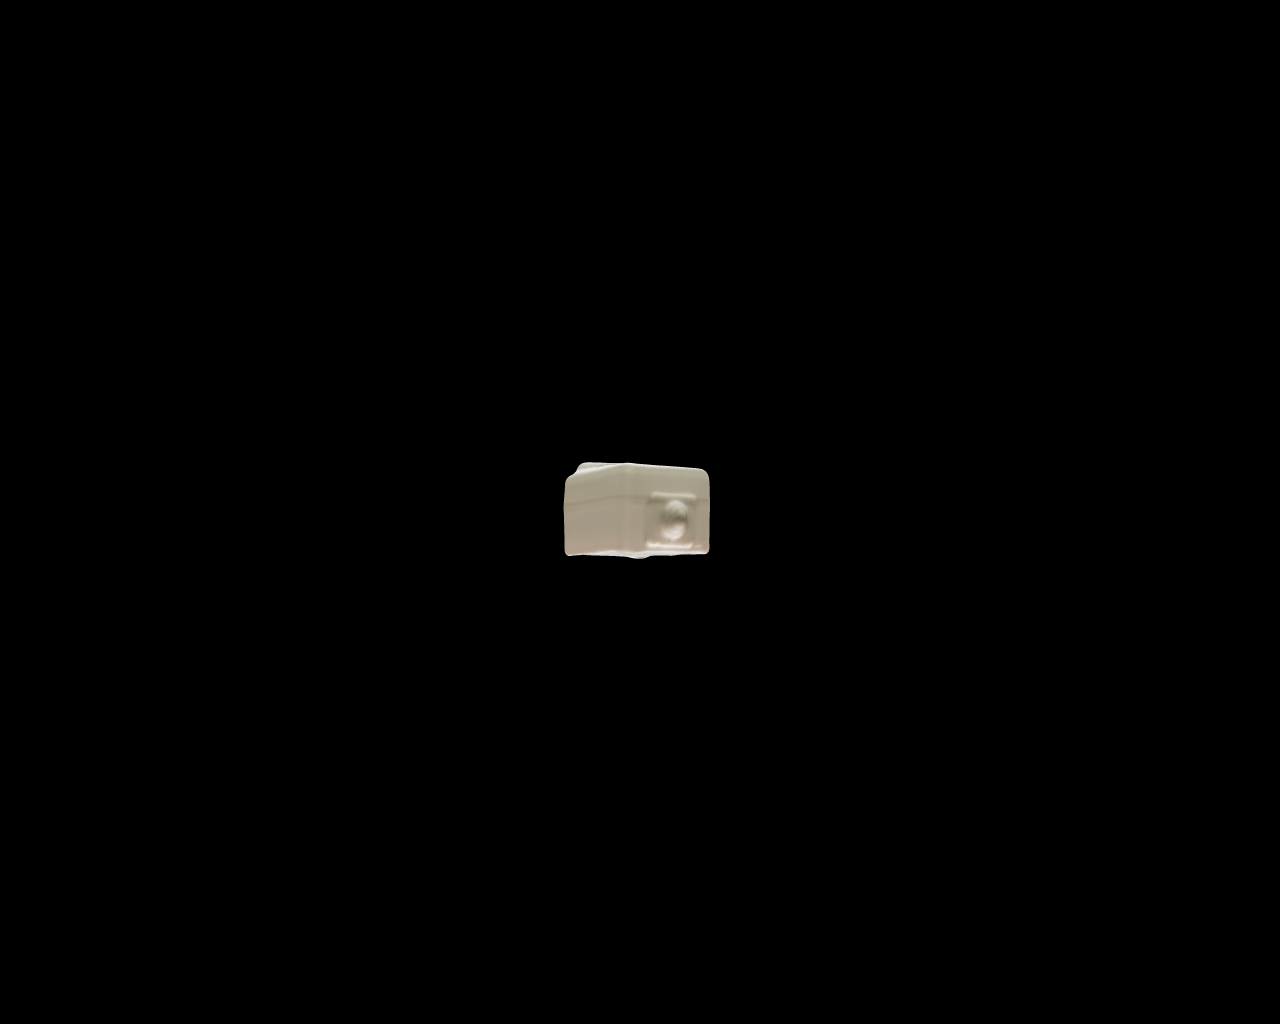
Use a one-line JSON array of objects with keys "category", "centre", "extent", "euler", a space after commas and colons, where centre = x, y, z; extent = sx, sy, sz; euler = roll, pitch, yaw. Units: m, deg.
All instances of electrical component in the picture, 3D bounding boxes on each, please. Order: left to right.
[{"category": "electrical component", "centre": [0.001, -0.003, 0.650], "extent": [0.062, 0.061, 0.096], "euler": [3, -5, -32]}]
